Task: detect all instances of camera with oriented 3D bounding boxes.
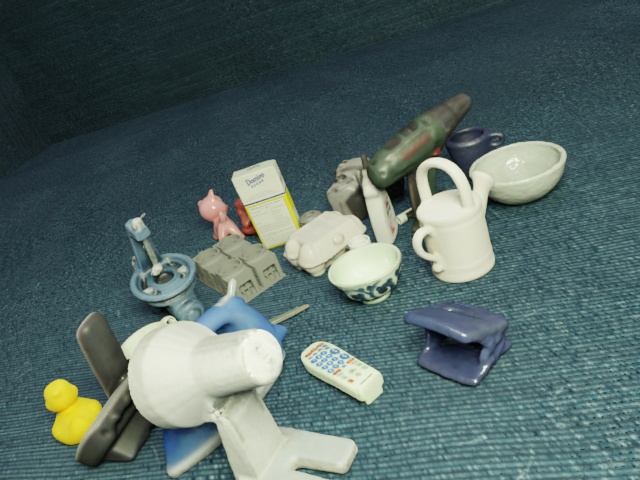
[{"bbox_3d":[0.099,-0.118,1.205,0.136,0.101,0.143,-5,31,28],"label":"camera"}]

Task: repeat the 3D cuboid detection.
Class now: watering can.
[{"bbox_3d":[0.204,-0.044,0.886,0.100,0.194,0.173,-1,33,34],"label":"watering can"}]

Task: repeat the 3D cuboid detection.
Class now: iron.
[{"bbox_3d":[-0.154,0.177,0.790,0.118,0.142,0.259,-3,32,32],"label":"iron"}]

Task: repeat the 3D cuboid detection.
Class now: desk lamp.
[{"bbox_3d":[-0.089,0.186,0.646,0.202,0.214,0.118,-3,32,31],"label":"desk lamp"}]

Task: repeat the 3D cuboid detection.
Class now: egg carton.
[{"bbox_3d":[0.010,0.004,1.076,0.150,0.069,0.107,-35,30,-26],"label":"egg carton"}]

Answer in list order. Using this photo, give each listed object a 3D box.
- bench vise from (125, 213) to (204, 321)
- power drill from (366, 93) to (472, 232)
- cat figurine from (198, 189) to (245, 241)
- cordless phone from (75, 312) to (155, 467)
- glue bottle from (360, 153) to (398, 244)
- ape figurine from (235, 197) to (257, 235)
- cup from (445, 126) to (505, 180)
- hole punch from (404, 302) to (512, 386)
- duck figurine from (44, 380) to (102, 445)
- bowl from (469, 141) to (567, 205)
[{"bbox_3d":[-0.319,0.052,1.054,0.206,0.220,0.122,1,34,37],"label":"bench vise"},{"bbox_3d":[0.198,-0.126,1.028,0.230,0.209,0.075,-30,28,-17],"label":"power drill"},{"bbox_3d":[-0.233,-0.056,1.308,0.067,0.118,0.127,-28,28,-14],"label":"cat figurine"},{"bbox_3d":[-0.306,0.206,0.796,0.094,0.185,0.147,-11,28,19],"label":"cordless phone"},{"bbox_3d":[0.102,-0.078,1.047,0.037,0.173,0.078,-11,28,18],"label":"glue bottle"},{"bbox_3d":[-0.161,-0.057,1.288,0.076,0.092,0.078,-12,28,17],"label":"ape figurine"},{"bbox_3d":[0.319,-0.173,1.157,0.117,0.095,0.092,-6,31,28],"label":"cup"},{"bbox_3d":[0.175,0.113,0.730,0.101,0.091,0.108,-38,31,-30],"label":"hole punch"},{"bbox_3d":[-0.384,0.254,0.872,0.078,0.086,0.104,-34,29,-24],"label":"duck figurine"},{"bbox_3d":[0.360,-0.111,1.034,0.167,0.075,0.167,-16,27,9],"label":"bowl"}]
